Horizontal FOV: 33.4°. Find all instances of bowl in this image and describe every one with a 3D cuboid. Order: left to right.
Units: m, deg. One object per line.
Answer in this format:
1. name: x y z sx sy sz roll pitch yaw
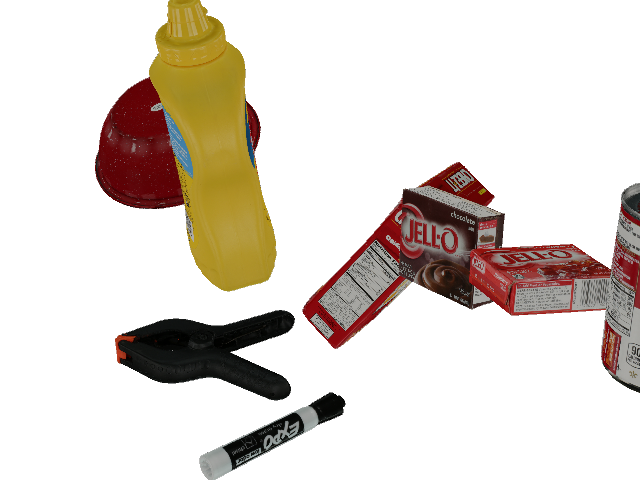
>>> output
1. bowl: -0.140 -0.104 0.978 0.162 0.162 0.055 0 -41 17

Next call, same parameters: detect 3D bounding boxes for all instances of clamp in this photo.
1. clamp: -0.102 0.098 1.004 0.171 0.039 0.120 8 26 6

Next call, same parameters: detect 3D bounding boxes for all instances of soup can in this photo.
1. soup can: 0.191 0.026 0.578 0.068 0.102 0.068 0 25 0

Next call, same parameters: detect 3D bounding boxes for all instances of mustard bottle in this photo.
1. mustard bottle: -0.070 -0.066 0.675 0.058 0.191 0.096 -14 41 -7

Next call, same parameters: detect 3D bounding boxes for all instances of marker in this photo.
1. marker: -0.031 0.138 0.762 0.120 0.020 0.020 -21 12 -33

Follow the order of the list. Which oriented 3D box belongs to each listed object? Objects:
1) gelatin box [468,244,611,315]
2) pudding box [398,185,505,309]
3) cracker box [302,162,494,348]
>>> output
1. gelatin box: 0.165 0.027 0.794 0.089 0.030 0.073 -2 18 -15
2. pudding box: 0.122 0.004 1.014 0.039 0.090 0.114 -12 23 -34
3. cracker box: 0.090 0.015 1.270 0.214 0.072 0.163 -49 -9 34
